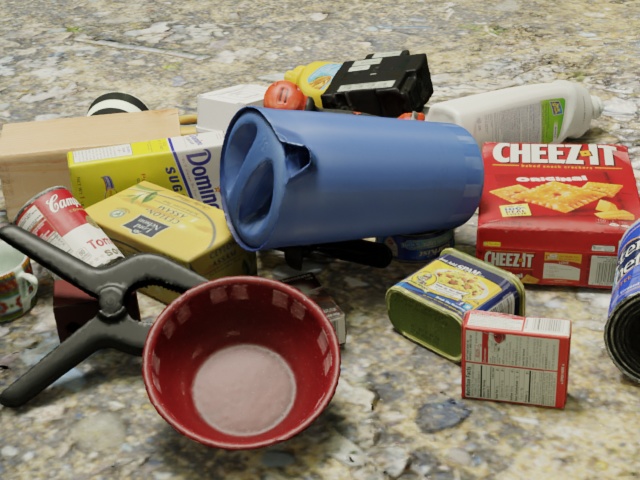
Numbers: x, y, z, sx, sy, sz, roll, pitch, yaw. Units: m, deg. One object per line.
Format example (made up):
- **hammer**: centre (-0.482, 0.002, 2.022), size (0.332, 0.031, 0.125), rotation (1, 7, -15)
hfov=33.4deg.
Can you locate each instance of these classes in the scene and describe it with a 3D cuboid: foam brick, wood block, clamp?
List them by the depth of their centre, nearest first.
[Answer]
- **clamp**: centre (-0.190, 0.069, 0.949), size (0.210, 0.036, 0.164), rotation (2, 74, -4)
- **foam brick**: centre (-0.210, 0.067, 1.006), size (0.078, 0.053, 0.051), rotation (-8, 30, -7)
- **clamp**: centre (-0.007, 0.001, 1.102), size (0.120, 0.039, 0.172), rotation (8, 12, -27)
- **wood block**: centre (-0.263, -0.088, 1.248), size (0.206, 0.090, 0.091), rotation (-6, 30, -7)

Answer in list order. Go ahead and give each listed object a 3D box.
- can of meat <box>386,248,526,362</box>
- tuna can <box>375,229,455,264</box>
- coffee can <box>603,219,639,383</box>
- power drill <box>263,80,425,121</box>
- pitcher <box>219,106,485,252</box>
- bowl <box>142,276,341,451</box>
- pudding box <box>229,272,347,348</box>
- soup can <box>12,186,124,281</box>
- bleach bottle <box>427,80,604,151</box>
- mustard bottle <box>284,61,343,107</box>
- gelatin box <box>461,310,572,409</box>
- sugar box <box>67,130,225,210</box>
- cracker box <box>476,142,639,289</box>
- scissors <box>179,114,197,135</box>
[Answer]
- **can of meat**: centre (0.123, 0.060, 0.983), size (0.083, 0.057, 0.102), rotation (-29, 38, -35)
- **tuna can**: centre (0.100, -0.011, 1.131), size (0.086, 0.034, 0.086), rotation (-3, 30, 1)
- **coffee can**: centre (0.308, 0.049, 0.935), size (0.103, 0.103, 0.140), rotation (7, 31, 18)
- **power drill**: centre (0.022, -0.118, 1.248), size (0.187, 0.057, 0.184), rotation (10, -14, 1)
- **pitcher**: centre (0.029, -0.059, 1.036), size (0.242, 0.145, 0.149), rotation (-2, 34, -30)
- **bowl**: centre (-0.064, 0.110, 0.881), size (0.162, 0.055, 0.162), rotation (1, 54, -1)
- **pudding box**: centre (-0.043, 0.076, 0.988), size (0.113, 0.039, 0.090), rotation (-12, 30, -17)
- **soup can**: centre (-0.248, 0.006, 1.061), size (0.068, 0.069, 0.102), rotation (-31, 72, -39)
- **bleach bottle**: centre (0.244, -0.135, 1.290), size (0.250, 0.102, 0.068), rotation (-14, 25, -31)
- **mustard bottle**: centre (0.029, -0.205, 1.455), size (0.192, 0.058, 0.096), rotation (19, 44, 34)
- **gelatin box**: centre (0.163, 0.099, 0.892), size (0.089, 0.073, 0.030), rotation (5, 29, 15)
- **sugar box**: centre (-0.186, -0.062, 1.191), size (0.176, 0.093, 0.048), rotation (-9, 31, -9)
- **cracker box**: centre (0.247, -0.033, 1.117), size (0.164, 0.072, 0.213), rotation (3, 29, 9)
- **scissors**: centre (-0.233, -0.147, 1.423), size (0.202, 0.016, 0.096), rotation (3, 28, 11)
